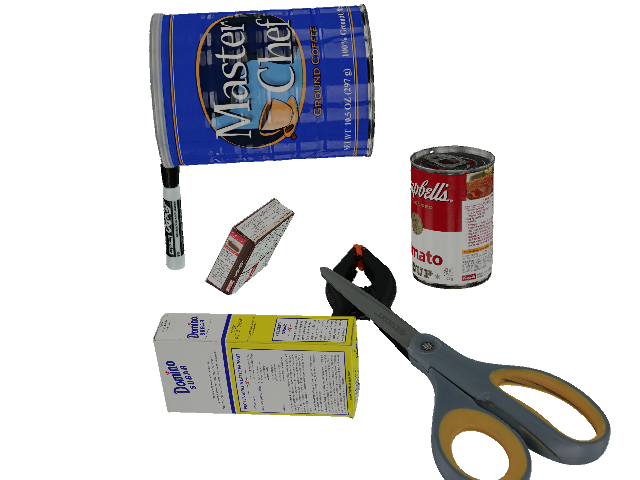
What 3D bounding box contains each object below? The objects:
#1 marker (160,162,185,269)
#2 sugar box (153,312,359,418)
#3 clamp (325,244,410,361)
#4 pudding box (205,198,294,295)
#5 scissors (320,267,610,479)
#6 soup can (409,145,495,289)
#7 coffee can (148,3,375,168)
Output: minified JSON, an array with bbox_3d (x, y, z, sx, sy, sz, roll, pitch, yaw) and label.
[{"bbox_3d":[-0.149,-0.027,1.074,0.020,0.121,0.020,0,29,0],"label":"marker"},{"bbox_3d":[-0.055,0.112,0.960,0.176,0.093,0.048,3,37,9],"label":"sugar box"},{"bbox_3d":[0.055,0.074,1.172,0.120,0.171,0.039,7,-42,5],"label":"clamp"},{"bbox_3d":[-0.085,0.007,1.310,0.039,0.090,0.113,33,31,8],"label":"pudding box"},{"bbox_3d":[0.052,0.074,0.565,0.202,0.016,0.096,23,45,32],"label":"scissors"},{"bbox_3d":[0.108,-0.020,0.873,0.068,0.102,0.068,-2,21,1],"label":"soup can"},{"bbox_3d":[-0.039,-0.103,0.716,0.140,0.103,0.103,-3,0,-2],"label":"coffee can"}]
